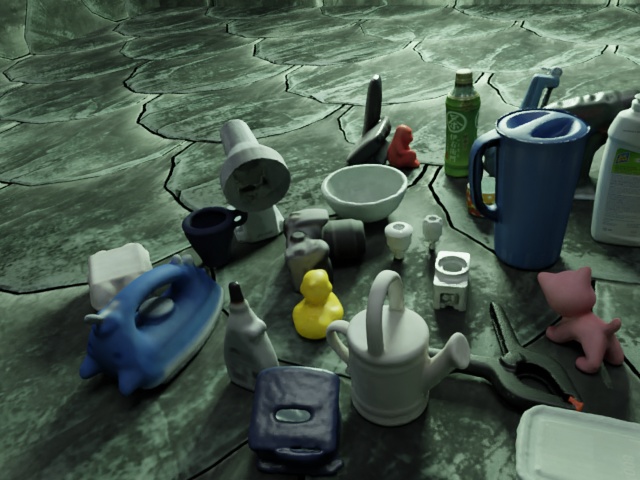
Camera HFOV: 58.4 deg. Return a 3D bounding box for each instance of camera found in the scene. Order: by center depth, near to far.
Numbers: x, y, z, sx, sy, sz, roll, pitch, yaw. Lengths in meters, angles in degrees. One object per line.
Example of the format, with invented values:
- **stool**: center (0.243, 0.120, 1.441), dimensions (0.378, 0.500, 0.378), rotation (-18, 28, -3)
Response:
- **camera**: center (0.009, 0.003, 0.975), dimensions (0.137, 0.101, 0.143), rotation (-6, 33, 0)

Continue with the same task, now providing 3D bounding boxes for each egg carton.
- **egg carton**: center (-0.334, 0.066, 0.966), dimensions (0.107, 0.069, 0.150), rotation (-17, 35, -16)

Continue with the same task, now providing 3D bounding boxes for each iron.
- **iron**: center (-0.233, 0.097, 0.835), dimensions (0.118, 0.142, 0.259), rotation (12, 37, 26)

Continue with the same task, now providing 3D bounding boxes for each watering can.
- **watering can**: center (0.090, 0.124, 0.692), dimensions (0.172, 0.194, 0.101), rotation (-2, 33, 6)

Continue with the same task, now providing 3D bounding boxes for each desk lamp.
- **desk lamp**: center (-0.130, -0.102, 1.056), dimensions (0.118, 0.214, 0.202), rotation (-16, 34, -14)

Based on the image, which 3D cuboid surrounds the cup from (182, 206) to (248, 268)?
- **cup**: center (-0.180, -0.004, 1.024), dimensions (0.118, 0.095, 0.091), rotation (-20, 36, -20)

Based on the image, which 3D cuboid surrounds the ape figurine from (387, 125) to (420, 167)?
- **ape figurine**: center (0.188, -0.213, 1.285), dimensions (0.076, 0.092, 0.078), rotation (3, 34, 14)

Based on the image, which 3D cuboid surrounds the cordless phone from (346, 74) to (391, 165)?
- **cordless phone**: center (0.110, -0.270, 1.299), dimensions (0.094, 0.185, 0.148), rotation (4, 34, 15)

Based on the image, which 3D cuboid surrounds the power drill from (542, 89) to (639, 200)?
- **power drill**: center (0.518, -0.182, 1.075), dimensions (0.229, 0.209, 0.075), rotation (3, 34, 14)

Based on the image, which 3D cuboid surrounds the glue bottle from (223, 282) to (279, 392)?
- **glue bottle**: center (-0.095, 0.125, 0.741), dimensions (0.077, 0.173, 0.037), rotation (15, 39, 29)

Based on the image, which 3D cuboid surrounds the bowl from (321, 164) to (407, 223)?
- **bowl**: center (0.088, -0.080, 1.114), dimensions (0.167, 0.075, 0.167), rotation (-4, 33, 3)

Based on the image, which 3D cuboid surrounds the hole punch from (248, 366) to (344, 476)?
- **hole punch**: center (-0.026, 0.211, 0.672), dimensions (0.108, 0.091, 0.101), rotation (-1, 33, 8)

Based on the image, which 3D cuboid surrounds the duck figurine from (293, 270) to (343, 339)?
- **duck figurine**: center (-0.006, 0.089, 0.860), dimensions (0.077, 0.086, 0.104), rotation (1, 34, 12)

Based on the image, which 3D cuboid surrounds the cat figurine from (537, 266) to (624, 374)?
- **cat figurine**: center (0.349, 0.094, 0.765), dimensions (0.067, 0.118, 0.127), rotation (-17, 34, -15)

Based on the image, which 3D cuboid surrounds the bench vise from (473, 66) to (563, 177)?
- **bench vise**: center (0.419, -0.228, 1.152), dimensions (0.208, 0.220, 0.121), rotation (-23, 37, -24)
